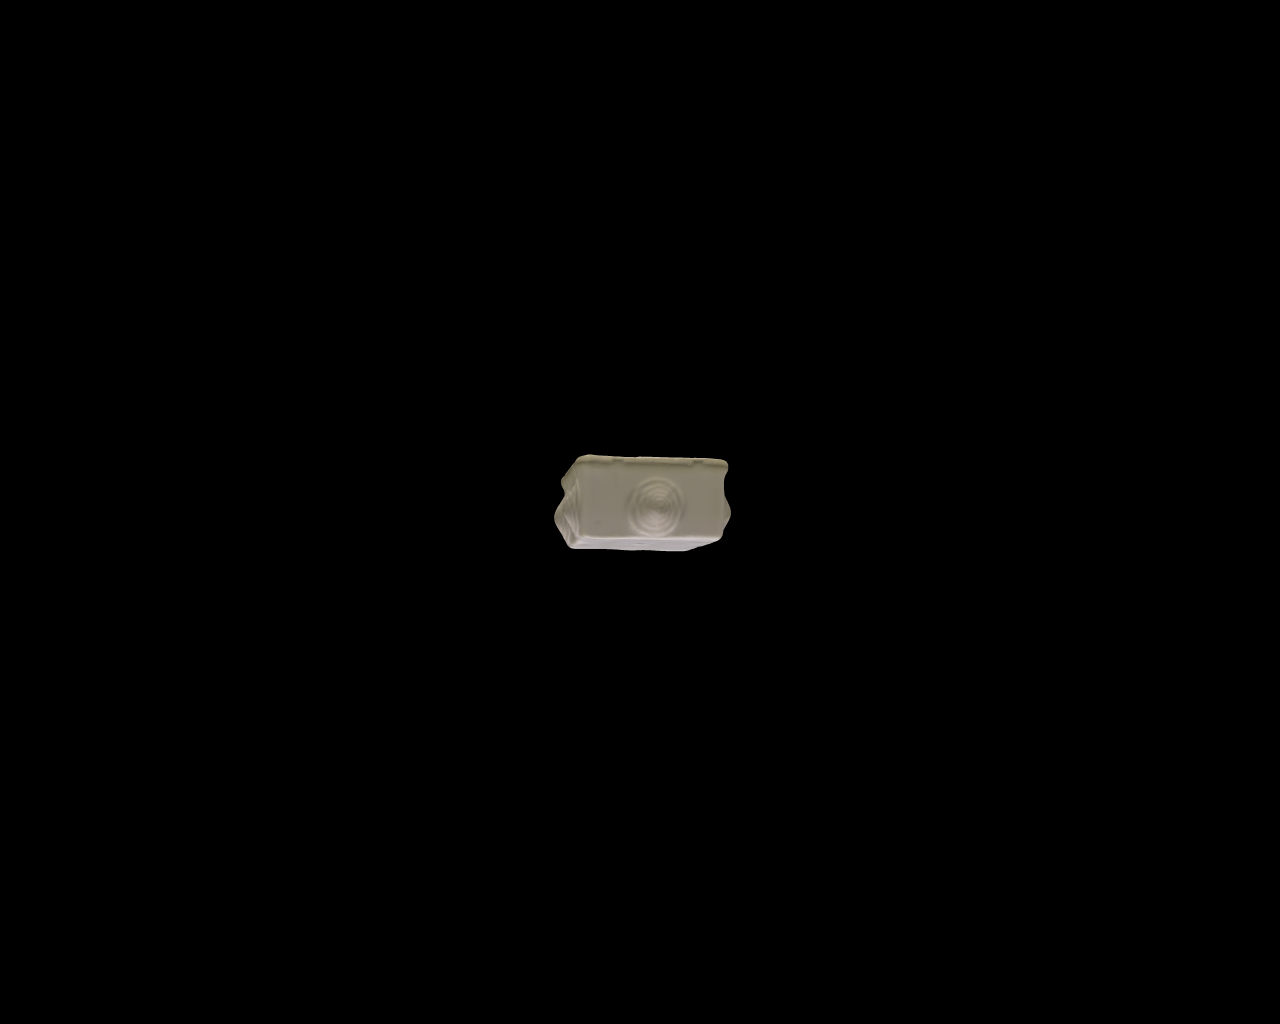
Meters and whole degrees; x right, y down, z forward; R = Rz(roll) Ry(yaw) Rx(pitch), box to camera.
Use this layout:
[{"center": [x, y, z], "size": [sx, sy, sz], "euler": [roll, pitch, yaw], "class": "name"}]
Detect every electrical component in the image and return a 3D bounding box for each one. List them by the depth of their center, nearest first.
[{"center": [0.001, -0.003, 0.650], "size": [0.100, 0.048, 0.099], "euler": [1, -7, -11], "class": "electrical component"}]
